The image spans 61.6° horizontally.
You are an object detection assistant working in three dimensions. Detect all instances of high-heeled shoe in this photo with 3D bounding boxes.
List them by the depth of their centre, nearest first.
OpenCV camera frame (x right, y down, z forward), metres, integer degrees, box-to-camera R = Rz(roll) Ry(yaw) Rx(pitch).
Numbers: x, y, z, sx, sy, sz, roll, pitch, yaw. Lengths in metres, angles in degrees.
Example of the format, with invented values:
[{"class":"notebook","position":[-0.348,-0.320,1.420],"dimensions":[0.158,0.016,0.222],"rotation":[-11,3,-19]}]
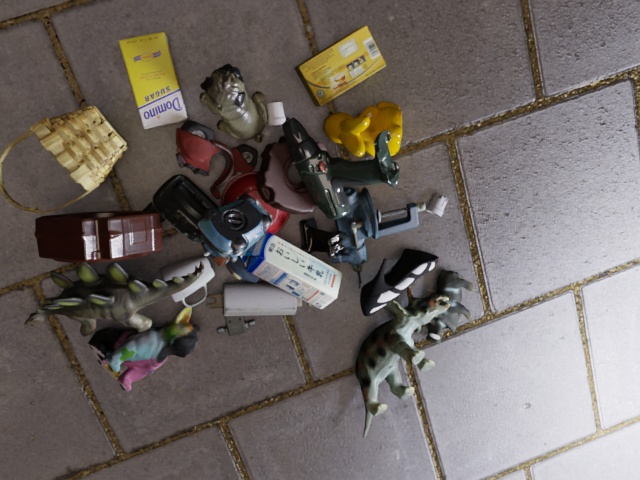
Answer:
[{"class":"high-heeled shoe","position":[0.194,0.102,1.267],"dimensions":[0.248,0.086,0.145],"rotation":[-2,113,-42]}]

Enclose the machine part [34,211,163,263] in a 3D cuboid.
[{"class":"machine part","position":[-0.432,-0.010,1.065],"dimensions":[0.202,0.201,0.087],"rotation":[4,99,27]}]

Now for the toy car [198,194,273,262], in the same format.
[{"class":"toy car","position":[-0.182,-0.019,1.122],"dimensions":[0.109,0.103,0.162],"rotation":[46,49,7]}]

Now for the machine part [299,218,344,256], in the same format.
[{"class":"machine part","position":[-0.002,-0.004,1.208],"dimensions":[0.039,0.139,0.084],"rotation":[-8,105,-36]}]

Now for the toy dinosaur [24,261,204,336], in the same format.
[{"class":"toy dinosaur","position":[-0.414,0.115,1.083],"dimensions":[0.472,0.198,0.105],"rotation":[-14,64,13]}]

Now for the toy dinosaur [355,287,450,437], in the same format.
[{"class":"toy dinosaur","position":[0.158,0.286,1.317],"dimensions":[0.131,0.192,0.404],"rotation":[14,120,-42]}]

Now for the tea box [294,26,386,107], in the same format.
[{"class":"tea box","position":[0.043,-0.370,1.150],"dimensions":[0.170,0.068,0.098],"rotation":[-30,108,-1]}]

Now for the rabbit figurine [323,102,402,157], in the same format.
[{"class":"rabbit figurine","position":[0.089,-0.232,1.168],"dimensions":[0.173,0.162,0.121],"rotation":[9,116,5]}]

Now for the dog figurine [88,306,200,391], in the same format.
[{"class":"dog figurine","position":[-0.383,0.225,1.212],"dimensions":[0.219,0.192,0.108],"rotation":[-34,131,-31]}]

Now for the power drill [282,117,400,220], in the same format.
[{"class":"power drill","position":[0.044,-0.159,1.082],"dimensions":[0.207,0.086,0.231],"rotation":[-12,110,25]}]

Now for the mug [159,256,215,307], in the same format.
[{"class":"mug","position":[-0.288,0.090,1.202],"dimensions":[0.107,0.081,0.109],"rotation":[-28,95,-11]}]

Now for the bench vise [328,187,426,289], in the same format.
[{"class":"bench vise","position":[0.127,-0.029,1.234],"dimensions":[0.241,0.129,0.223],"rotation":[-14,110,-3]}]

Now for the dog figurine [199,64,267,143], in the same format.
[{"class":"dog figurine","position":[-0.163,-0.261,1.076],"dimensions":[0.172,0.191,0.121],"rotation":[38,95,-19]}]

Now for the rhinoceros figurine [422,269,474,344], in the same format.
[{"class":"rhinoceros figurine","position":[0.315,0.169,1.345],"dimensions":[0.112,0.073,0.190],"rotation":[8,103,-14]}]

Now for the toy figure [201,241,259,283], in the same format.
[{"class":"toy figure","position":[-0.201,0.043,1.219],"dimensions":[0.154,0.064,0.058],"rotation":[32,135,-12]}]

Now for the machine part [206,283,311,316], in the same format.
[{"class":"machine part","position":[-0.140,0.136,1.246],"dimensions":[0.243,0.079,0.079],"rotation":[0,105,-10]}]

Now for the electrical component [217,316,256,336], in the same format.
[{"class":"electrical component","position":[-0.202,0.193,1.277],"dimensions":[0.094,0.021,0.063],"rotation":[-13,107,-6]}]

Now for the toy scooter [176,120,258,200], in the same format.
[{"class":"toy scooter","position":[-0.234,-0.165,1.150],"dimensions":[0.184,0.075,0.135],"rotation":[23,99,-21]}]

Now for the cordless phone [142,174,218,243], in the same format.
[{"class":"cordless phone","position":[-0.321,-0.038,1.174],"dimensions":[0.184,0.089,0.146],"rotation":[-40,109,13]}]

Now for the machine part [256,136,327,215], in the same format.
[{"class":"machine part","position":[-0.051,-0.141,1.170],"dimensions":[0.179,0.056,0.179],"rotation":[0,90,-26]}]
